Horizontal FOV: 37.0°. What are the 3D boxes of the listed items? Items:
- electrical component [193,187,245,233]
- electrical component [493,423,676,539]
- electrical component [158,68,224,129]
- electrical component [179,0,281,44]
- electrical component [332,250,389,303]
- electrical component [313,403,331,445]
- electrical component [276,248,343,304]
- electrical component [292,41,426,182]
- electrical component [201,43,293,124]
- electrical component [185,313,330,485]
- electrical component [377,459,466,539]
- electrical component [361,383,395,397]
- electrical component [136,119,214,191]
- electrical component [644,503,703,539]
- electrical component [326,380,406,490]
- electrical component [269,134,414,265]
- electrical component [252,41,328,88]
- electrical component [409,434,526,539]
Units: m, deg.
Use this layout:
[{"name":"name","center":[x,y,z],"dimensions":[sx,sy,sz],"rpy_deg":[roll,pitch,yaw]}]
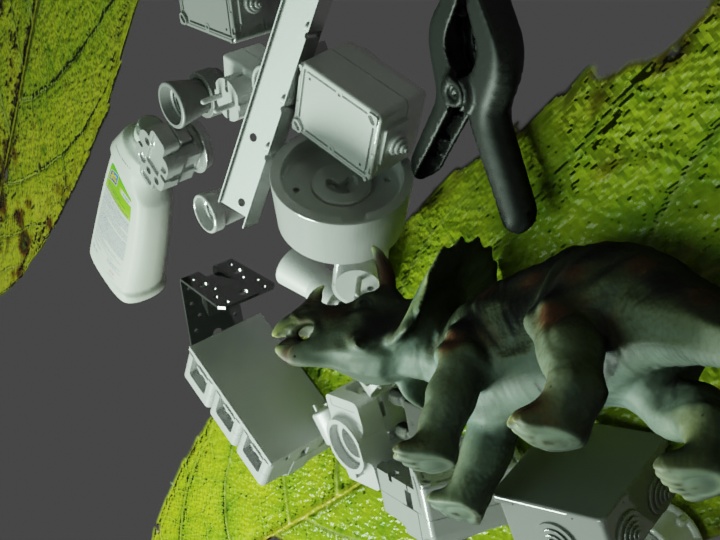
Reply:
[{"name":"electrical component","center":[-0.133,-0.062,1.048],"dimensions":[0.040,0.046,0.040],"rpy_deg":[36,139,39]},{"name":"electrical component","center":[0.152,0.148,0.717],"dimensions":[0.100,0.100,0.048],"rpy_deg":[4,123,45]},{"name":"electrical component","center":[-0.152,-0.160,0.996],"dimensions":[0.045,0.055,0.045],"rpy_deg":[35,139,39]},{"name":"electrical component","center":[-0.099,-0.224,0.862],"dimensions":[0.096,0.061,0.061],"rpy_deg":[30,135,43]},{"name":"electrical component","center":[0.000,0.000,0.870],"dimensions":[0.079,0.043,0.077],"rpy_deg":[-83,1,-47]},{"name":"electrical component","center":[-0.014,0.159,1.036],"dimensions":[0.078,0.040,0.040],"rpy_deg":[63,149,3]},{"name":"electrical component","center":[-0.038,0.012,0.966],"dimensions":[0.065,0.044,0.044],"rpy_deg":[39,141,28]},{"name":"electrical component","center":[0.006,-0.116,0.791],"dimensions":[0.096,0.061,0.061],"rpy_deg":[38,141,24]},{"name":"electrical component","center":[-0.095,-0.148,0.899],"dimensions":[0.066,0.077,0.047],"rpy_deg":[37,140,37]},{"name":"electrical component","center":[-0.102,0.133,1.102],"dimensions":[0.150,0.089,0.061],"rpy_deg":[51,147,21]},{"name":"electrical component","center":[0.063,0.199,0.938],"dimensions":[0.089,0.050,0.055],"rpy_deg":[21,128,50]},{"name":"electrical component","center":[0.010,0.058,0.922],"dimensions":[0.077,0.043,0.079],"rpy_deg":[54,148,16]},{"name":"electrical component","center":[-0.184,-0.118,1.074],"dimensions":[0.058,0.057,0.078],"rpy_deg":[56,148,13]},{"name":"electrical component","center":[0.194,0.188,0.718],"dimensions":[0.048,0.062,0.048],"rpy_deg":[37,140,39]},{"name":"electrical component","center":[0.008,0.148,0.980],"dimensions":[0.050,0.056,0.089],"rpy_deg":[10,120,54]},{"name":"electrical component","center":[-0.014,-0.052,0.821],"dimensions":[0.108,0.108,0.060],"rpy_deg":[44,150,31]},{"name":"electrical component","center":[-0.051,-0.149,0.851],"dimensions":[0.048,0.055,0.066],"rpy_deg":[-6,107,58]},{"name":"electrical component","center":[0.091,0.167,0.837],"dimensions":[0.061,0.096,0.061],"rpy_deg":[-113,10,-68]}]
